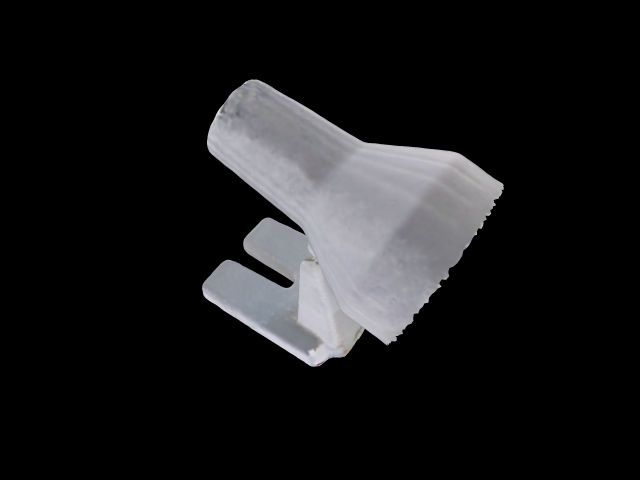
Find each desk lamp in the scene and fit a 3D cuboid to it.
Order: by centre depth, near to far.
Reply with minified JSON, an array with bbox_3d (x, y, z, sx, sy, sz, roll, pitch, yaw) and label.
[{"bbox_3d":[0.004,0.001,0.400,0.202,0.214,0.118,27,57,20],"label":"desk lamp"}]
